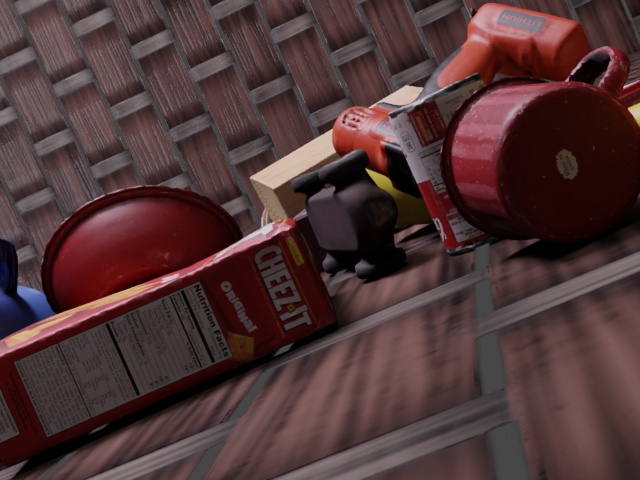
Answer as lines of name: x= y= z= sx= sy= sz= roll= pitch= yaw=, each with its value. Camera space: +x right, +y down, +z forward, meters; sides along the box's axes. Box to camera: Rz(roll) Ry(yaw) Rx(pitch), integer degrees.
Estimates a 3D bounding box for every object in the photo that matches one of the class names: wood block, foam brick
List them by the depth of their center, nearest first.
foam brick: x=-0.006 y=0.001 z=0.984 sx=0.078 sy=0.051 sz=0.053 roll=-26 pitch=4 yaw=-25
wood block: x=0.043 y=-0.075 z=1.144 sx=0.206 sy=0.091 sz=0.090 roll=-32 pitch=19 yaw=-11

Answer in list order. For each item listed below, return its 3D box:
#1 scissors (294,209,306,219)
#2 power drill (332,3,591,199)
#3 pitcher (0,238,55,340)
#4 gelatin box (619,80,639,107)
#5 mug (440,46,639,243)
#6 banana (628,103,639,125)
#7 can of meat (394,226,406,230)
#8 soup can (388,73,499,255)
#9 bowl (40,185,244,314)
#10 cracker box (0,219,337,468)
scissors: x=-0.050 y=0.013 z=1.010 sx=0.202 sy=0.016 sz=0.096 roll=-33 pitch=23 yaw=5
power drill: x=0.127 y=-0.103 z=0.825 sx=0.185 sy=0.057 sz=0.187 roll=26 pitch=59 yaw=39
pitcher: x=-0.265 y=0.085 z=0.809 sx=0.149 sy=0.145 sz=0.243 roll=-31 pitch=0 yaw=3
gelatin box: x=0.297 y=-0.137 z=1.129 sx=0.073 sy=0.030 sz=0.089 roll=-25 pitch=5 yaw=-21
mug: x=0.126 y=-0.052 z=0.566 sx=0.117 sy=0.093 sz=0.081 roll=-54 pitch=11 yaw=0
banana: x=0.237 y=-0.081 z=0.726 sx=0.069 sy=0.037 sz=0.198 roll=-26 pitch=4 yaw=-28
can of meat: x=0.072 y=-0.042 z=1.049 sx=0.101 sy=0.057 sz=0.084 roll=-28 pitch=7 yaw=-33
soup can: x=0.095 y=-0.050 z=0.703 sx=0.068 sy=0.102 sz=0.068 roll=-24 pitch=4 yaw=2
bowl: x=-0.130 y=0.039 z=0.816 sx=0.162 sy=0.162 sz=0.055 roll=-24 pitch=41 yaw=2
cracker box: x=-0.102 y=0.056 z=0.693 sx=0.213 sy=0.072 sz=0.164 roll=-24 pitch=3 yaw=0
